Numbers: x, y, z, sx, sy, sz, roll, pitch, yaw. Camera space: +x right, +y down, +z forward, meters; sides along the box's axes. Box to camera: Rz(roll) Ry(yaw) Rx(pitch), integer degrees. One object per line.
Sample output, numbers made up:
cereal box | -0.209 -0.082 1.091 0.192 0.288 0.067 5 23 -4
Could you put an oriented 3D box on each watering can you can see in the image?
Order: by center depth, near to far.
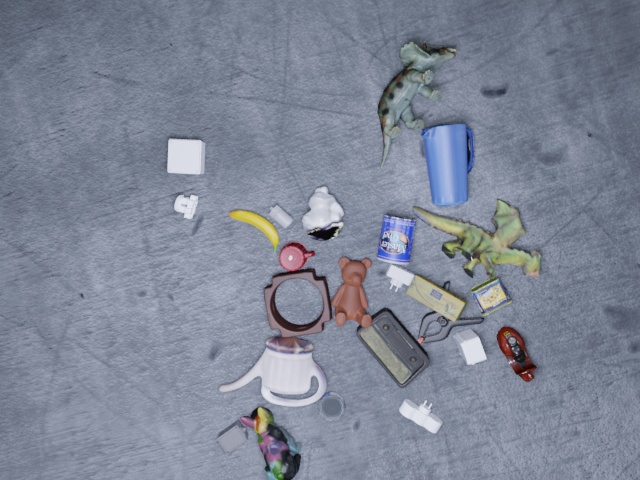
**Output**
watering can | -0.148 0.417 1.652 0.348 0.104 0.224 6 94 4

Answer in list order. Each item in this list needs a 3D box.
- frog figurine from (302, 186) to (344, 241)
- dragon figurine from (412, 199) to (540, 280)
frog figurine | 0.005 -0.082 1.629 0.136 0.121 0.163 -24 56 14
dragon figurine | 0.507 -0.025 1.589 0.244 0.120 0.413 -40 78 -11
